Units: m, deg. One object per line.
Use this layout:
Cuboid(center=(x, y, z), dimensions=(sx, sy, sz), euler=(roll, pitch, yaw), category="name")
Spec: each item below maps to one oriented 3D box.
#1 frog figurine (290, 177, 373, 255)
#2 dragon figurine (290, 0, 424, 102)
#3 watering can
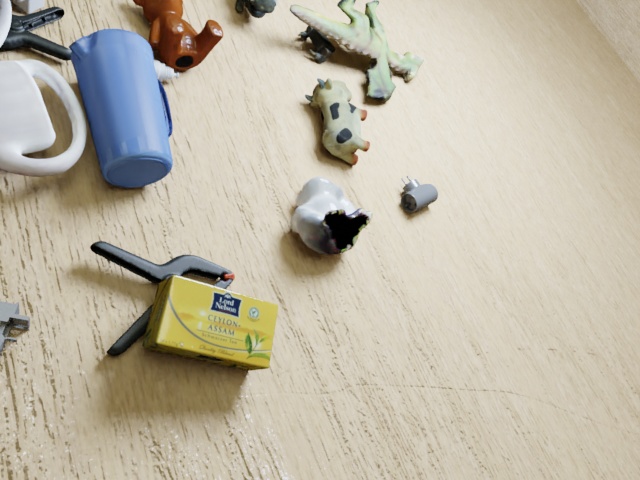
Cuboid(center=(0.003, -0.048, 0.954), dimensions=(0.138, 0.120, 0.161), euler=(-20, 36, -28), category="frog figurine")
Cuboid(center=(0.112, -0.451, 1.251), dimensions=(0.414, 0.120, 0.244), euler=(-18, 80, -42), category="dragon figurine")
Cuboid(center=(-0.500, -0.227, 0.768), dimensions=(0.227, 0.102, 0.351), euler=(-24, 74, -36), category="watering can")
